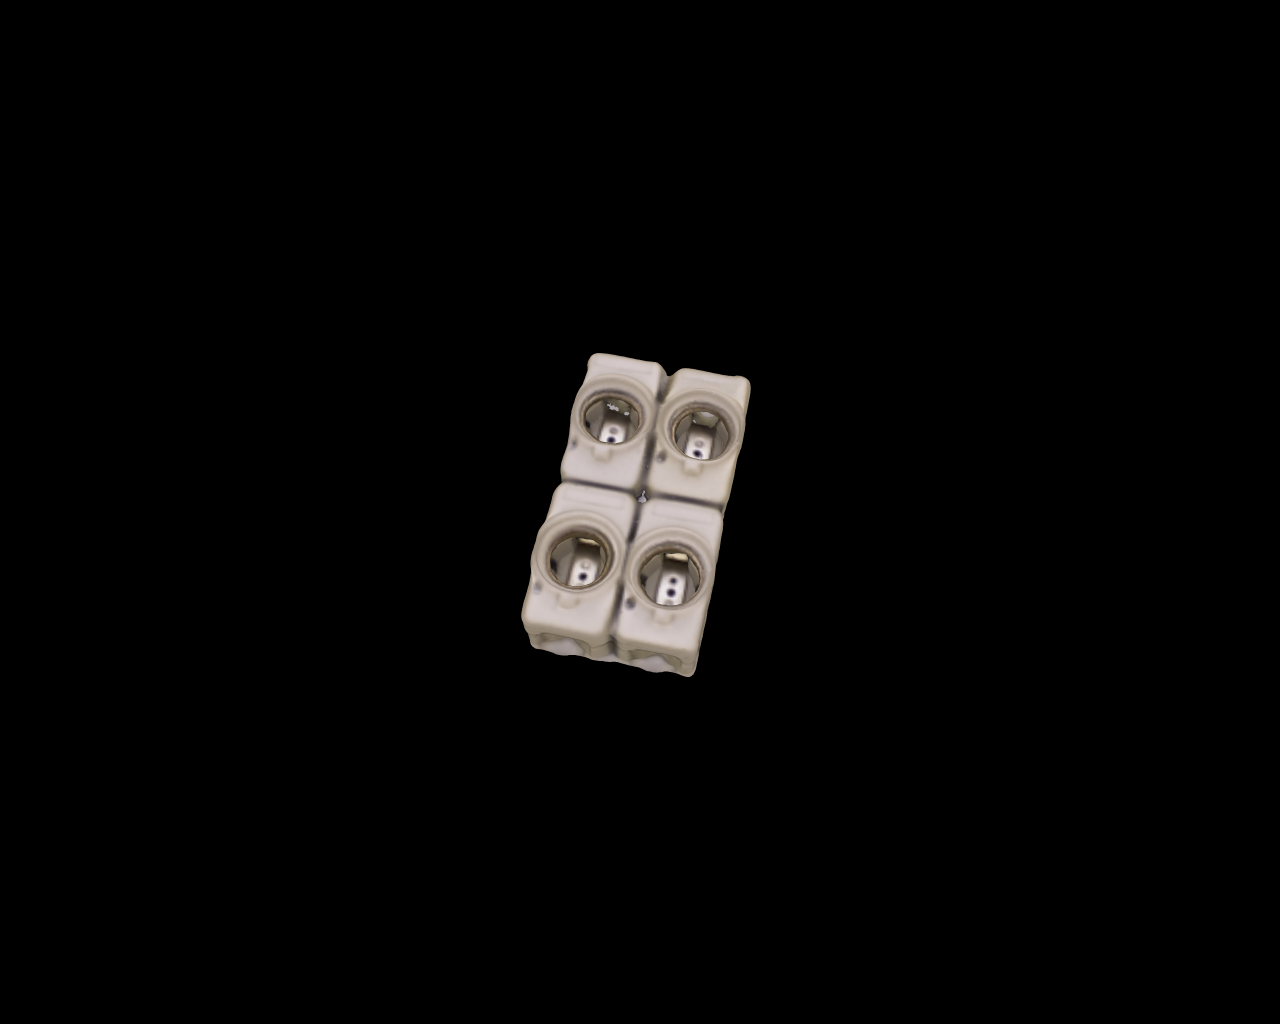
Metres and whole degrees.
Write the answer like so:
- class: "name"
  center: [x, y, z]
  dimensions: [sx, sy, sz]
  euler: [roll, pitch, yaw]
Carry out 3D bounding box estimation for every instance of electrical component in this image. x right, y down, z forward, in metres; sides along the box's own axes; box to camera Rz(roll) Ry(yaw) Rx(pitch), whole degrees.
- class: "electrical component"
  center: [0.001, -0.003, 0.650]
  dimensions: [0.105, 0.186, 0.060]
  euler: [11, -24, 5]
